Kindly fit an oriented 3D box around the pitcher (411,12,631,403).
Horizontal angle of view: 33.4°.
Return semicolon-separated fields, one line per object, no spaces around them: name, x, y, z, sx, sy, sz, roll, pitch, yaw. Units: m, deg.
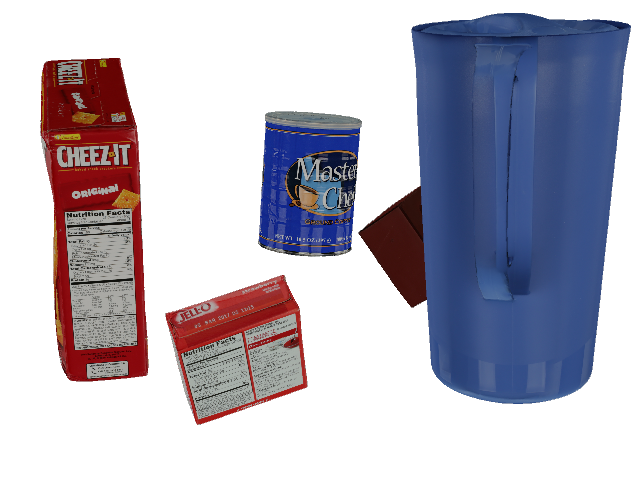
pitcher;0.122;-0.021;0.682;0.149;0.243;0.145;-10;17;-27

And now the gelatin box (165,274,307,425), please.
gelatin box;-0.048;0.065;0.630;0.073;0.030;0.089;-18;-38;-11

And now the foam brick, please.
foam brick;0.080;0.004;0.857;0.051;0.078;0.052;-34;3;40

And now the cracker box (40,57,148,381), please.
cracker box;-0.183;-0.019;0.855;0.072;0.214;0.164;-5;28;-13

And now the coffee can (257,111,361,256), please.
coffee can;-0.012;-0.062;1.140;0.103;0.140;0.103;4;12;-1
